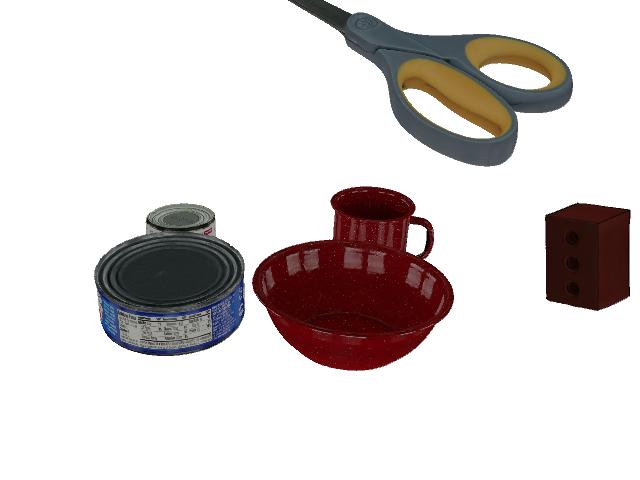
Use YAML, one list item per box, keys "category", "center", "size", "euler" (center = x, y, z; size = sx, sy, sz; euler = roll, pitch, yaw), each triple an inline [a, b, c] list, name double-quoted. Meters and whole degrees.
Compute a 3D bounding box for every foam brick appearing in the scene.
- category: "foam brick"
  center: [0.223, 0.013, 0.892]
  size: [0.051, 0.078, 0.053]
  euler: [-20, 22, -41]

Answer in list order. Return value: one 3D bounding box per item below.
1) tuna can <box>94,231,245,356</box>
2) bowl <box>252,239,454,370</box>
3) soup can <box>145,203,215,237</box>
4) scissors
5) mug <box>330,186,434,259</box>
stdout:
- category: "tuna can"
  center: [-0.086, 0.030, 0.618]
  size: [0.086, 0.034, 0.086]
  euler: [0, 30, 0]
- category: "bowl"
  center: [0.025, 0.058, 0.864]
  size: [0.162, 0.055, 0.162]
  euler: [3, 26, -2]
- category: "soup can"
  center: [-0.135, 0.022, 1.046]
  size: [0.068, 0.102, 0.068]
  euler: [0, 23, 0]
- category: "scissors"
  center: [0.043, -0.102, 0.525]
  size: [0.096, 0.016, 0.202]
  euler: [-19, 47, -21]
- category: "mug"
  center: [0.067, -0.004, 1.181]
  size: [0.117, 0.081, 0.093]
  euler: [5, 26, 2]
